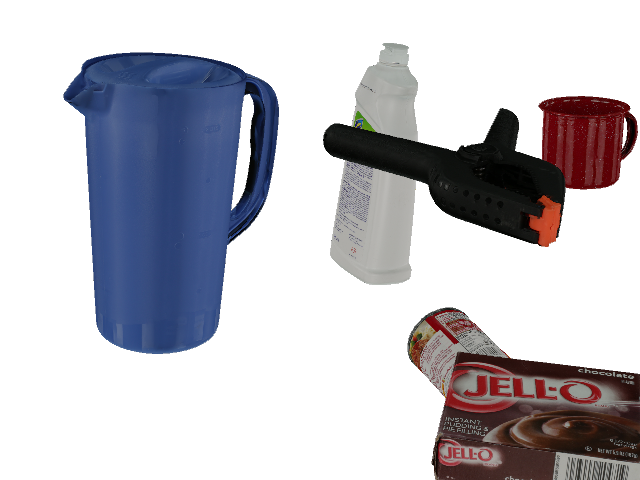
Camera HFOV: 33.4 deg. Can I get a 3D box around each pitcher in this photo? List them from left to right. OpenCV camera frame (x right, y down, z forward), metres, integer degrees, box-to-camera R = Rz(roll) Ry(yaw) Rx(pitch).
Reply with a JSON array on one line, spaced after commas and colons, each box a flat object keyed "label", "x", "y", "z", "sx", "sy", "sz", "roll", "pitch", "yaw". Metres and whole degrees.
[{"label": "pitcher", "x": -0.126, "y": -0.034, "z": 0.909, "sx": 0.149, "sy": 0.243, "sz": 0.145, "roll": 8, "pitch": 22, "yaw": 9}]

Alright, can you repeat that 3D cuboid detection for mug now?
[{"label": "mug", "x": 0.287, "y": -0.105, "z": 1.134, "sx": 0.117, "sy": 0.081, "sz": 0.093, "roll": -12, "pitch": 22, "yaw": -25}]

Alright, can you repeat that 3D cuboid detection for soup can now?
[{"label": "soup can", "x": 0.131, "y": 0.113, "z": 0.959, "sx": 0.068, "sy": 0.068, "sz": 0.102, "roll": 0, "pitch": 25, "yaw": -25}]

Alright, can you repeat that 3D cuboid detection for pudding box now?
[{"label": "pudding box", "x": 0.127, "y": 0.107, "z": 0.615, "sx": 0.113, "sy": 0.039, "sz": 0.090, "roll": 8, "pitch": 28, "yaw": 11}]

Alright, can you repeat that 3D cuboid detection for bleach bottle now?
[{"label": "bleach bottle", "x": 0.068, "y": -0.085, "z": 1.158, "sx": 0.067, "sy": 0.251, "sz": 0.103, "roll": -5, "pitch": 24, "yaw": -31}]

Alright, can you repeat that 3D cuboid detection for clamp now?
[{"label": "clamp", "x": 0.100, "y": -0.050, "z": 0.762, "sx": 0.164, "sy": 0.036, "sz": 0.210, "roll": -5, "pitch": 26, "yaw": -13}]
